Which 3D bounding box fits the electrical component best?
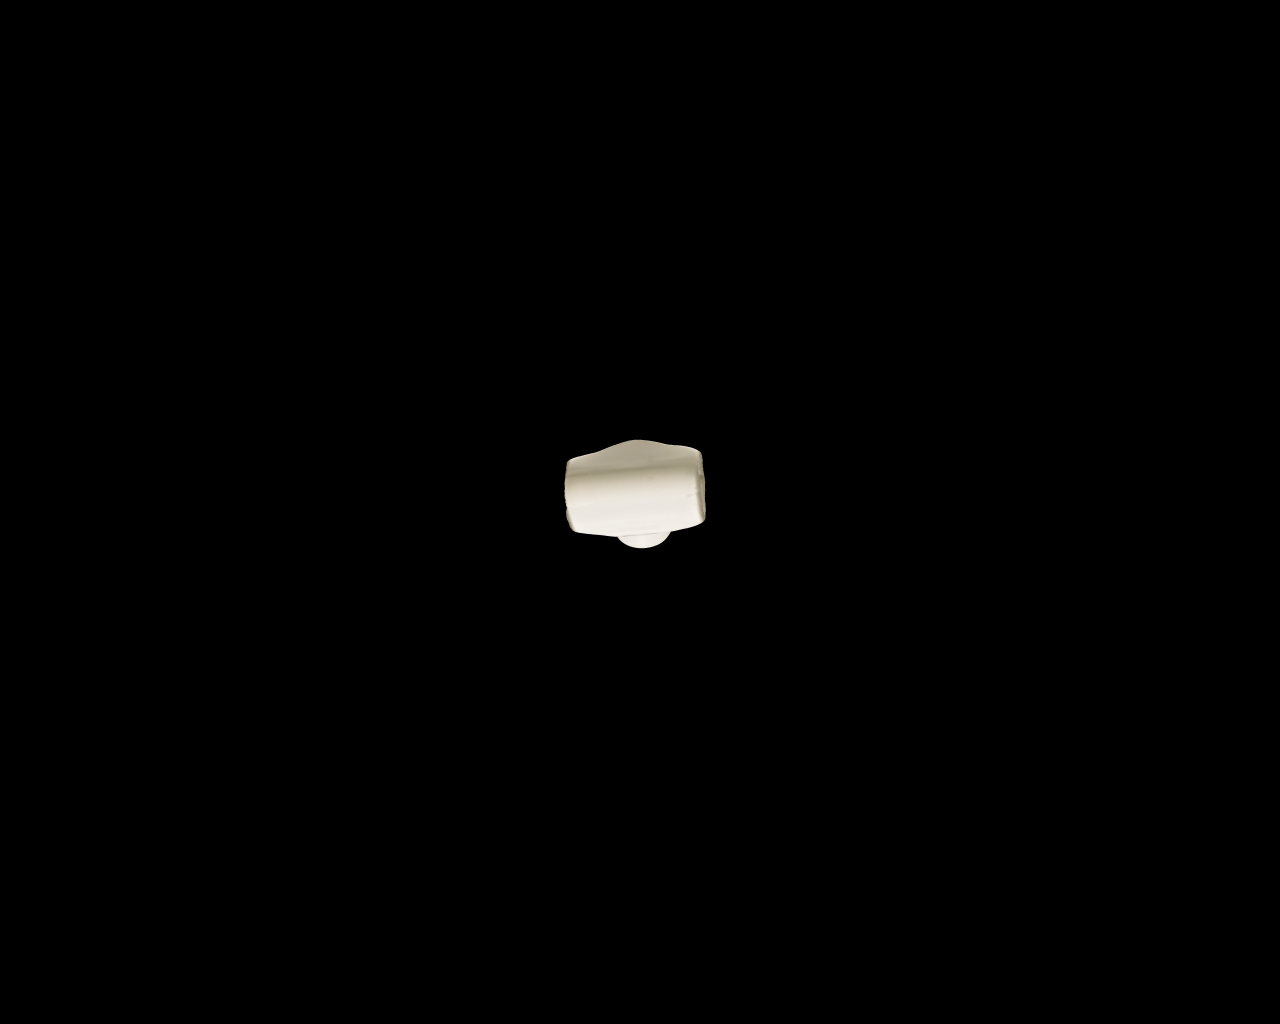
[{"bbox_3d":[0.001,-0.003,0.650,0.077,0.043,0.079,-5,-35,7],"label":"electrical component"}]
